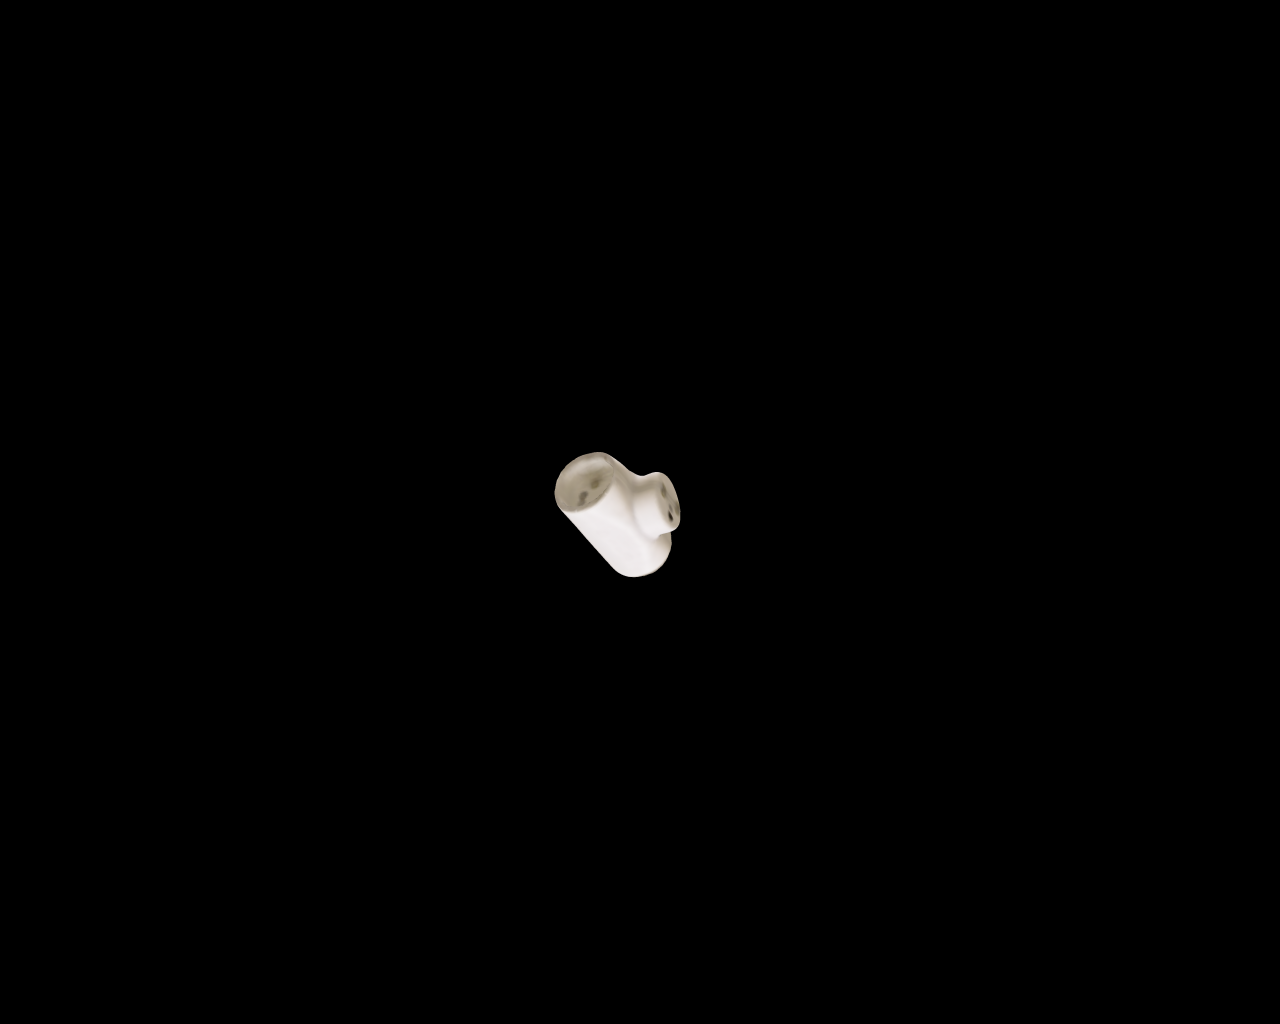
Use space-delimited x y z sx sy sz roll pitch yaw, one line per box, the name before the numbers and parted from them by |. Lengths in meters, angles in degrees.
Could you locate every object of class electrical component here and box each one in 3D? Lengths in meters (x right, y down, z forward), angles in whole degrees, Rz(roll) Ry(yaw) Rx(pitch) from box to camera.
electrical component | 0.001 -0.003 0.650 0.079 0.044 0.077 -17 -41 21
